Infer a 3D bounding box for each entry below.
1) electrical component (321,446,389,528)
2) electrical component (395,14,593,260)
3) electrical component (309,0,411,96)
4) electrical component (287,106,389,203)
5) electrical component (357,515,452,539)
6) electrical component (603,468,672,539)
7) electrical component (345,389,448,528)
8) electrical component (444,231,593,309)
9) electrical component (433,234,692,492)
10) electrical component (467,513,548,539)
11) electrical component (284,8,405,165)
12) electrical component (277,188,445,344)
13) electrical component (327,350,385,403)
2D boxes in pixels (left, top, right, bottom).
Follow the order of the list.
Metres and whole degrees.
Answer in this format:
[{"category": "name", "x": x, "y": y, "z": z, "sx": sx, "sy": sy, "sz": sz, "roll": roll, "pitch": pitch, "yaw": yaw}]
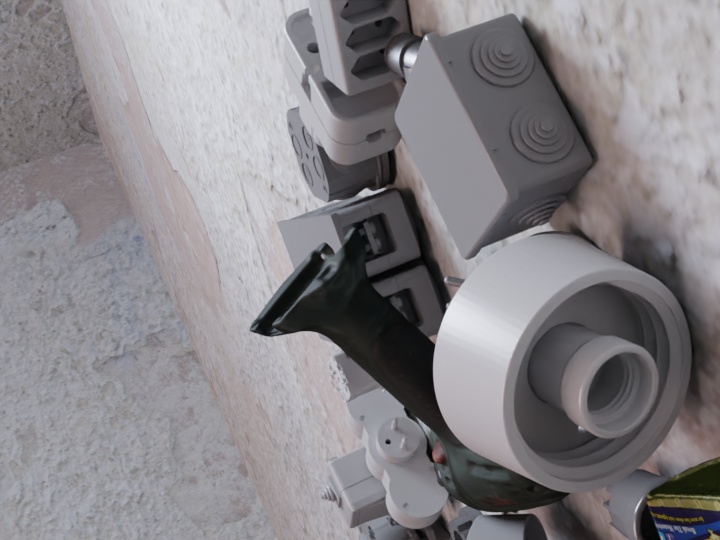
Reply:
[{"category": "electrical component", "x": 0.012, "y": 0.198, "z": 0.995, "sx": 0.061, "sy": 0.096, "sz": 0.061, "roll": 61, "pitch": 164, "yaw": 24}, {"category": "electrical component", "x": 0.063, "y": -0.064, "z": 0.524, "sx": 0.099, "sy": 0.048, "sz": 0.099, "roll": 114, "pitch": 133, "yaw": -70}, {"category": "electrical component", "x": -0.007, "y": -0.154, "z": 0.654, "sx": 0.076, "sy": 0.047, "sz": 0.065, "roll": -131, "pitch": 24, "yaw": -53}, {"category": "electrical component", "x": -0.015, "y": -0.089, "z": 0.769, "sx": 0.080, "sy": 0.051, "sz": 0.080, "roll": 158, "pitch": 90, "yaw": -76}, {"category": "electrical component", "x": 0.040, "y": 0.257, "z": 1.045, "sx": 0.121, "sy": 0.063, "sz": 0.078, "roll": -139, "pitch": 31, "yaw": -61}, {"category": "electrical component", "x": 0.142, "y": 0.117, "z": 0.519, "sx": 0.046, "sy": 0.040, "sz": 0.040, "roll": -175, "pitch": 64, "yaw": -81}, {"category": "electrical component", "x": 0.032, "y": 0.152, "z": 0.942, "sx": 0.073, "sy": 0.052, "sz": 0.138, "roll": 96, "pitch": 149, "yaw": -61}, {"category": "electrical component", "x": 0.081, "y": 0.020, "z": 0.543, "sx": 0.079, "sy": 0.043, "sz": 0.077, "roll": 12, "pitch": 136, "yaw": 20}, {"category": "electrical component", "x": 0.093, "y": 0.043, "z": 0.463, "sx": 0.060, "sy": 0.108, "sz": 0.108, "roll": 27, "pitch": 137, "yaw": 60}, {"category": "electrical component", "x": 0.090, "y": 0.202, "z": 0.674, "sx": 0.099, "sy": 0.064, "sz": 0.099, "roll": -13, "pitch": -90, "yaw": -71}, {"category": "electrical component", "x": -0.011, "y": -0.120, "z": 0.704, "sx": 0.059, "sy": 0.054, "sz": 0.095, "roll": 98, "pitch": 148, "yaw": -62}, {"category": "electrical component", "x": 0.000, "y": 0.000, "z": 0.824, "sx": 0.186, "sy": 0.060, "sz": 0.105, "roll": -177, "pitch": 66, "yaw": -74}, {"category": "electrical component", "x": 0.008, "y": 0.081, "z": 0.908, "sx": 0.042, "sy": 0.064, "sz": 0.081, "roll": 64, "pitch": 165, "yaw": 13}]
